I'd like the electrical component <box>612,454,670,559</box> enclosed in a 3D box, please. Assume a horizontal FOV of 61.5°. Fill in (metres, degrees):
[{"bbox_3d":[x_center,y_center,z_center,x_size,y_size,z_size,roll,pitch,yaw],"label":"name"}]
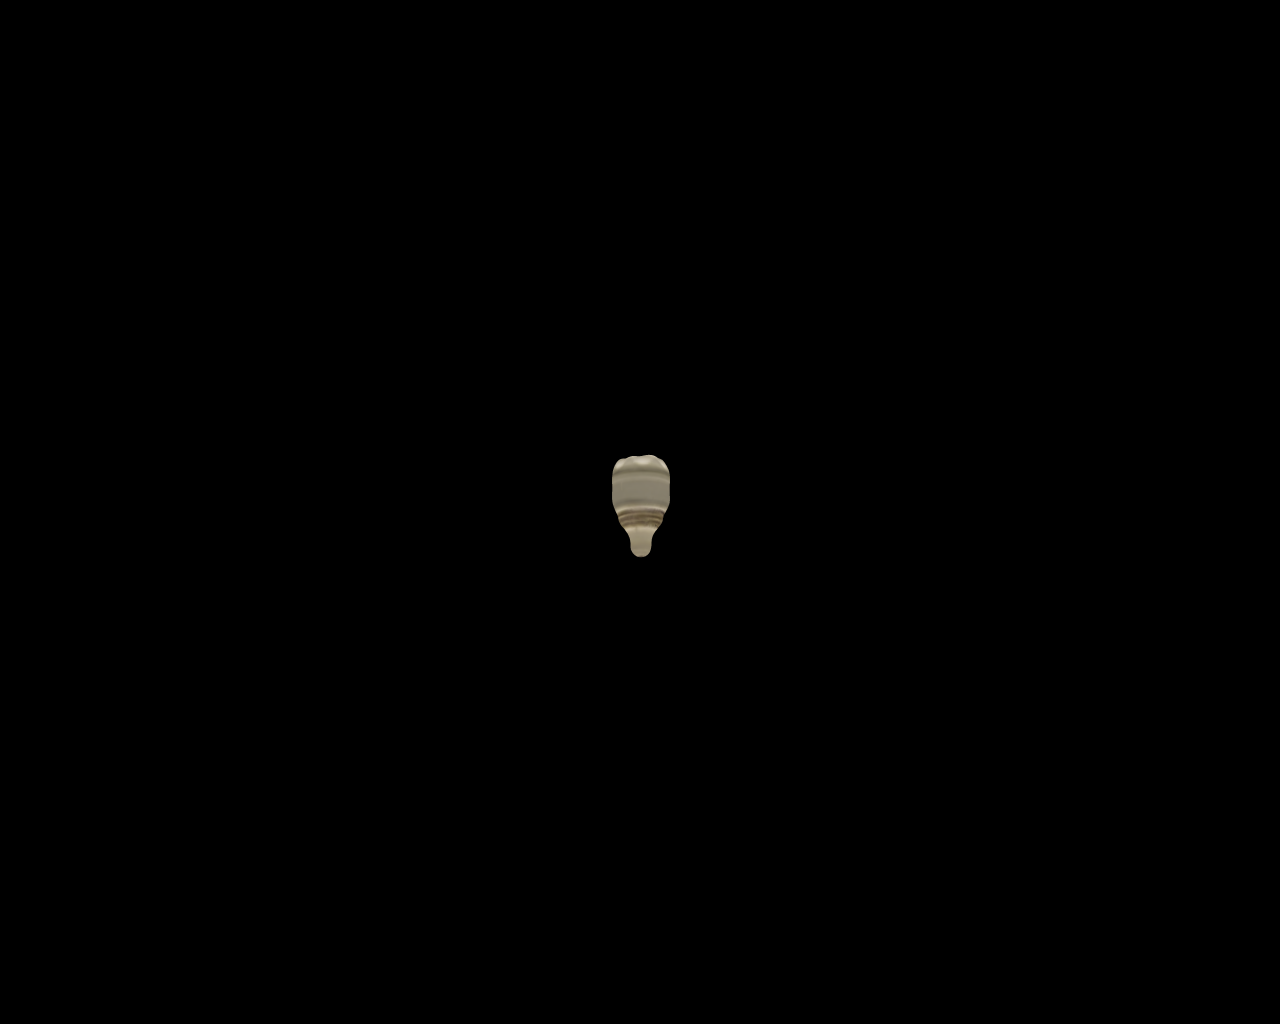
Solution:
[{"bbox_3d":[0.001,-0.003,0.650,0.035,0.061,0.035,0,-11,0],"label":"electrical component"}]
